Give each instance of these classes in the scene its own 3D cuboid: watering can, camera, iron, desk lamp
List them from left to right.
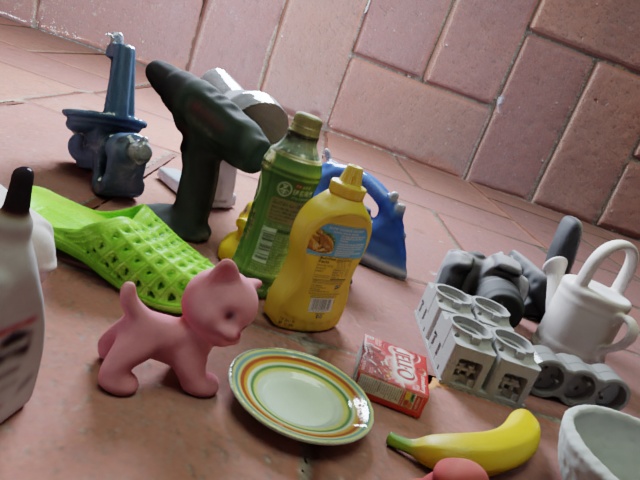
[{"bbox_3d":[-0.162,-0.161,0.936,0.118,0.213,0.202,2,24,-45],"label":"desk lamp"},{"bbox_3d":[0.069,-0.052,0.985,0.257,0.141,0.119,31,20,32],"label":"iron"},{"bbox_3d":[0.258,0.073,0.879,0.143,0.101,0.137,21,17,2],"label":"camera"},{"bbox_3d":[0.387,0.084,0.830,0.101,0.194,0.172,2,24,-46],"label":"watering can"}]

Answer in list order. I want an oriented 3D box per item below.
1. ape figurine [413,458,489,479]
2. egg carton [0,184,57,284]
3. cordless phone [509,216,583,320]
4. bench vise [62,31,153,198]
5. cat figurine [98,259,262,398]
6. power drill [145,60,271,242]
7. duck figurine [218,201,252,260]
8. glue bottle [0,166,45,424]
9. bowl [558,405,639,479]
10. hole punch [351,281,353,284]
[{"bbox_3d":[0.077,0.177,0.361,0.076,0.092,0.078,26,18,18],"label":"ape figurine"},{"bbox_3d":[-0.313,-0.004,0.518,0.150,0.069,0.107,29,19,27],"label":"egg carton"},{"bbox_3d":[0.393,0.036,1.003,0.094,0.185,0.147,15,17,-16],"label":"cordless phone"},{"bbox_3d":[-0.290,-0.185,0.852,0.206,0.220,0.122,27,18,23],"label":"bench vise"},{"bbox_3d":[-0.106,0.062,0.468,0.128,0.118,0.067,9,20,-32],"label":"cat figurine"},{"bbox_3d":[-0.178,-0.115,0.783,0.229,0.208,0.076,28,18,24],"label":"power drill"},{"bbox_3d":[-0.088,-0.013,0.777,0.077,0.086,0.105,25,17,17],"label":"duck figurine"},{"bbox_3d":[-0.195,0.037,0.345,0.037,0.173,0.078,22,17,6],"label":"glue bottle"},{"bbox_3d":[0.271,0.219,0.481,0.167,0.075,0.167,18,17,-5],"label":"bowl"},{"bbox_3d":[0.008,0.003,0.829,0.101,0.091,0.108,15,17,-18],"label":"hole punch"}]
